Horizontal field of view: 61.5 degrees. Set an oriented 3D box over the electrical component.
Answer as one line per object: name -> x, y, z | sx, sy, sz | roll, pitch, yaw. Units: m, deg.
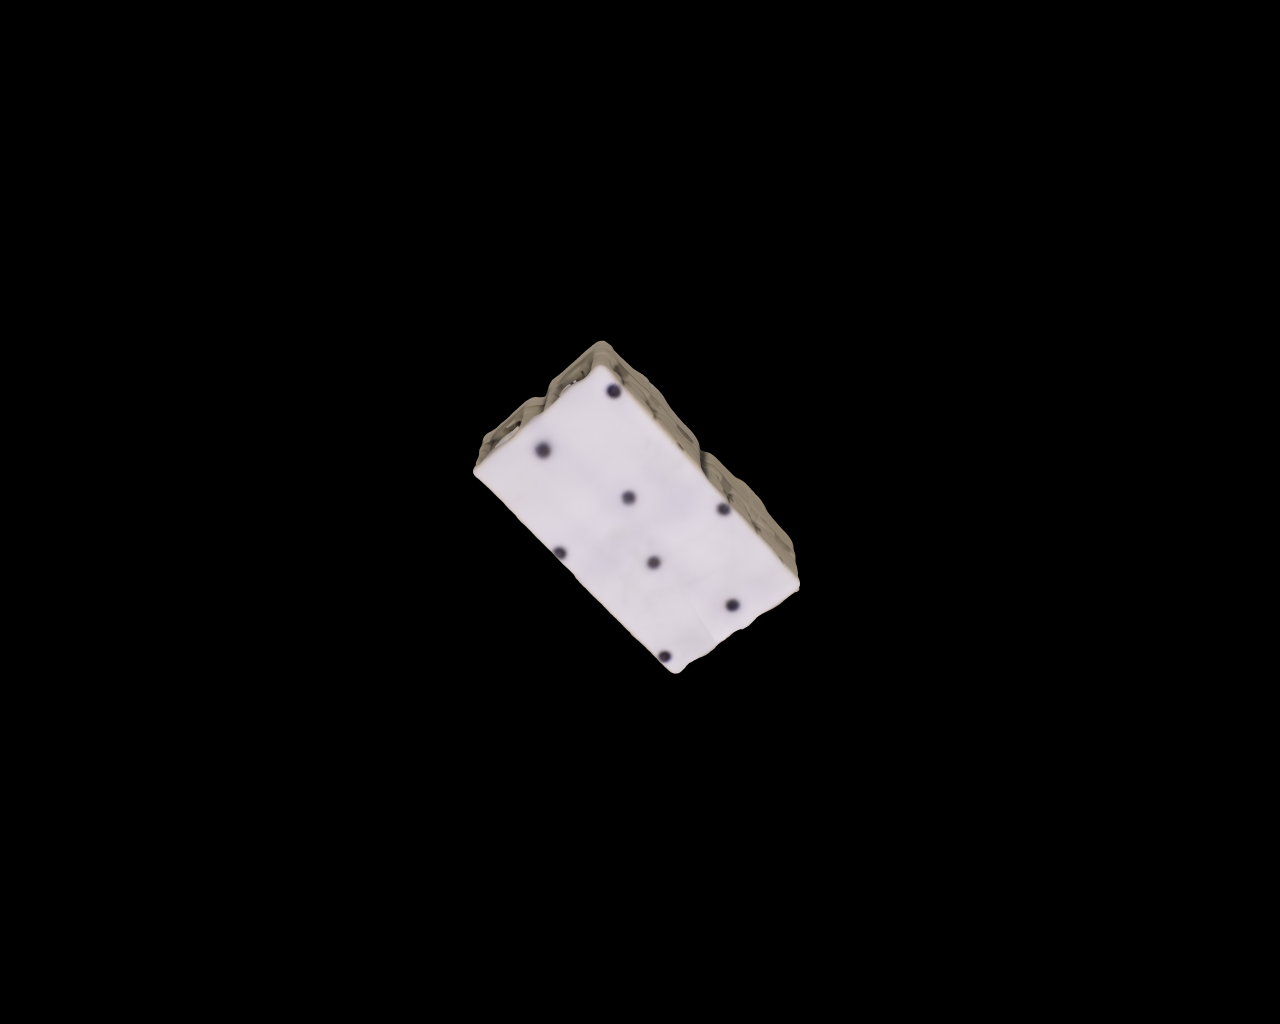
electrical component -> 0.001, -0.003, 0.650 | 0.105, 0.186, 0.060 | -38, 20, 16
